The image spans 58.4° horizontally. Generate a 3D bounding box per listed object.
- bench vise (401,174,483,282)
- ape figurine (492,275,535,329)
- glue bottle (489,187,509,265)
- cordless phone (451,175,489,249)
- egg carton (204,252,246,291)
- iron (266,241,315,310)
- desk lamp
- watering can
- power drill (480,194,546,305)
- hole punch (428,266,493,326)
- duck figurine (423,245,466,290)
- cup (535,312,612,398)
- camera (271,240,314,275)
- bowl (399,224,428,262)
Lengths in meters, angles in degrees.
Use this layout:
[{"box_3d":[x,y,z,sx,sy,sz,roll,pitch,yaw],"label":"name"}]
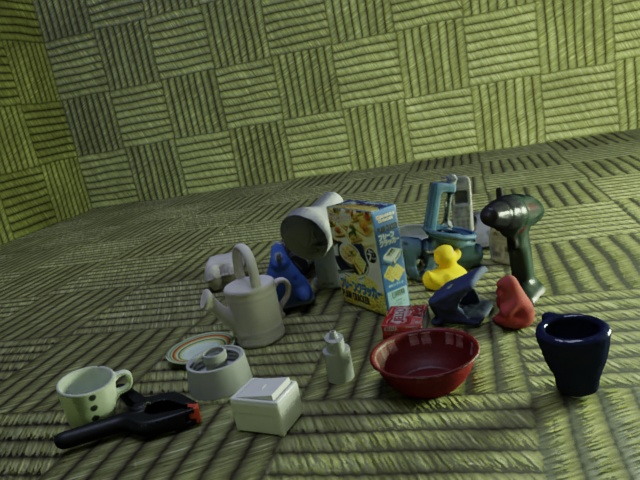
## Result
[{"box_3d":[0.253,-0.025,1.264,0.208,0.220,0.121,-16,15,-20],"label":"bench vise"},{"box_3d":[0.323,0.103,0.975,0.075,0.092,0.078,-1,17,34],"label":"ape figurine"},{"box_3d":[0.408,-0.033,1.275,0.037,0.173,0.078,-18,16,-26],"label":"glue bottle"},{"box_3d":[0.390,-0.070,1.410,0.147,0.185,0.094,-6,15,18],"label":"cordless phone"},{"box_3d":[-0.251,0.080,1.528,0.107,0.069,0.150,-11,14,-2],"label":"egg carton"},{"box_3d":[-0.087,0.069,1.307,0.118,0.141,0.258,-12,14,-5],"label":"iron"},{"box_3d":[0.012,0.005,1.336,0.117,0.214,0.204,-2,17,32],"label":"desk lamp"},{"box_3d":[-0.140,0.104,1.102,0.100,0.194,0.173,3,20,42],"label":"watering can"},{"box_3d":[0.363,0.011,1.065,0.075,0.208,0.230,0,18,37],"label":"power drill"},{"box_3d":[0.252,0.099,1.044,0.100,0.091,0.109,-1,17,33],"label":"hole punch"},{"box_3d":[0.263,0.055,1.220,0.105,0.086,0.077,-17,16,-25],"label":"duck figurine"},{"box_3d":[0.333,0.153,0.768,0.092,0.095,0.117,-12,14,-6],"label":"cup"},{"box_3d":[-0.064,0.039,1.490,0.143,0.101,0.137,-8,15,10],"label":"camera"},{"box_3d":[0.219,0.017,1.422,0.167,0.075,0.167,-10,14,3],"label":"bowl"}]
